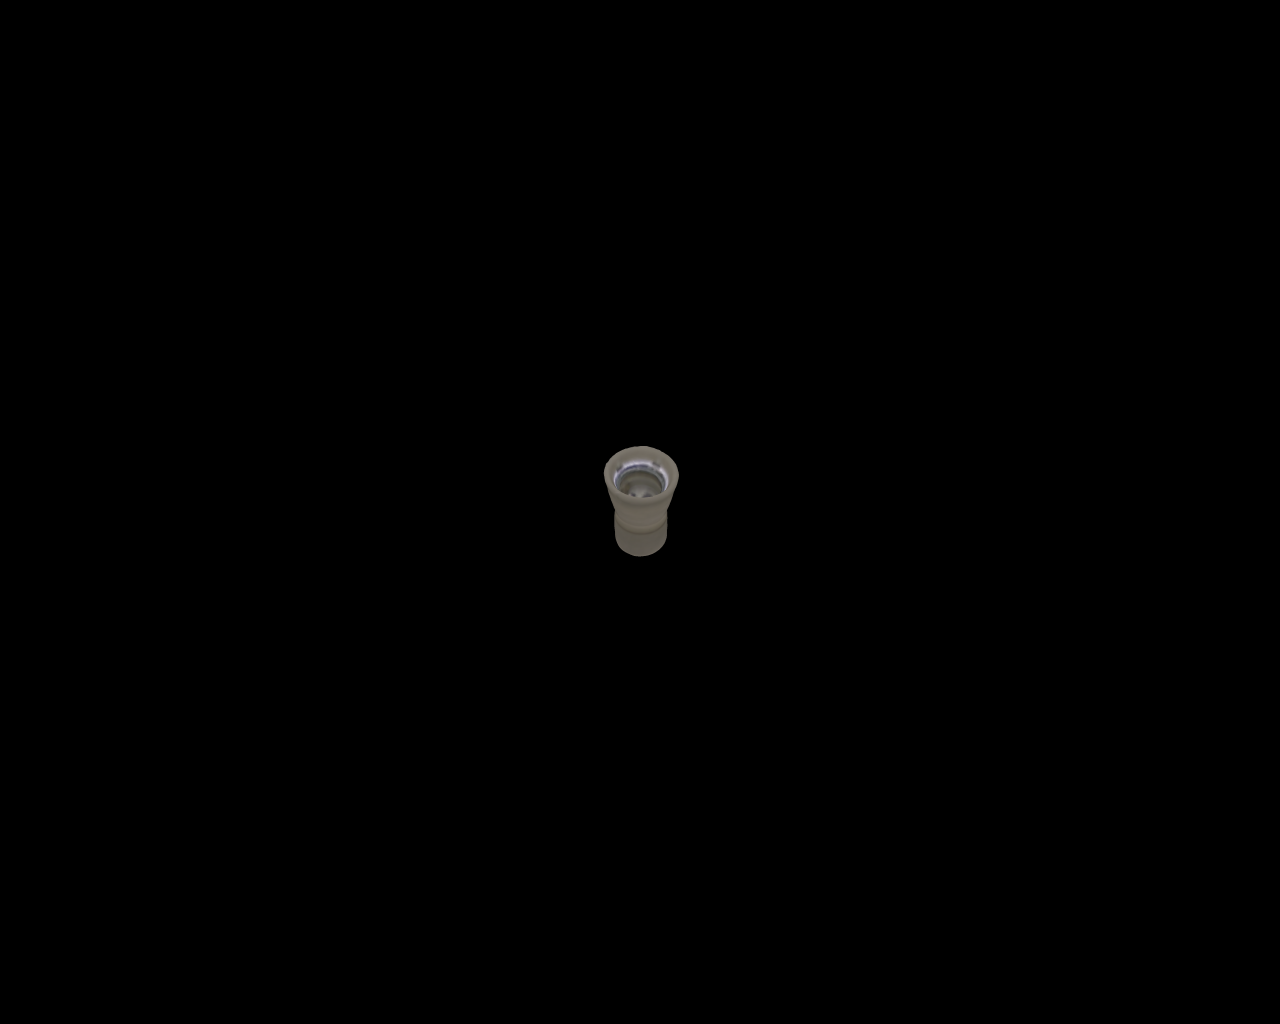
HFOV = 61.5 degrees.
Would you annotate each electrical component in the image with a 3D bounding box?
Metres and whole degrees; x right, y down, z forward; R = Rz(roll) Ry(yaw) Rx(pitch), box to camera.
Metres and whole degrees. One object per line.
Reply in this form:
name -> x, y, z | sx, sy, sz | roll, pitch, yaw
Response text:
electrical component -> 0.001, -0.003, 0.650 | 0.044, 0.044, 0.065 | 0, -41, 0
